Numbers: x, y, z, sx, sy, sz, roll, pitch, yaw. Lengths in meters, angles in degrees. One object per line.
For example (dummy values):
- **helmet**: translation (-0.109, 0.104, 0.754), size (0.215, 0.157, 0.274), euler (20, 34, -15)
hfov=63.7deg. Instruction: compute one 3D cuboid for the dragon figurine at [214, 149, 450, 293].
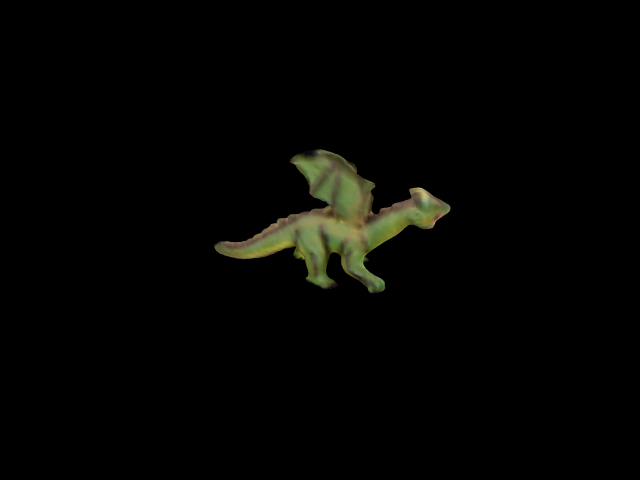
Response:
- **dragon figurine**: translation (0.003, -0.043, 0.850), size (0.410, 0.237, 0.125), euler (6, 33, 9)
